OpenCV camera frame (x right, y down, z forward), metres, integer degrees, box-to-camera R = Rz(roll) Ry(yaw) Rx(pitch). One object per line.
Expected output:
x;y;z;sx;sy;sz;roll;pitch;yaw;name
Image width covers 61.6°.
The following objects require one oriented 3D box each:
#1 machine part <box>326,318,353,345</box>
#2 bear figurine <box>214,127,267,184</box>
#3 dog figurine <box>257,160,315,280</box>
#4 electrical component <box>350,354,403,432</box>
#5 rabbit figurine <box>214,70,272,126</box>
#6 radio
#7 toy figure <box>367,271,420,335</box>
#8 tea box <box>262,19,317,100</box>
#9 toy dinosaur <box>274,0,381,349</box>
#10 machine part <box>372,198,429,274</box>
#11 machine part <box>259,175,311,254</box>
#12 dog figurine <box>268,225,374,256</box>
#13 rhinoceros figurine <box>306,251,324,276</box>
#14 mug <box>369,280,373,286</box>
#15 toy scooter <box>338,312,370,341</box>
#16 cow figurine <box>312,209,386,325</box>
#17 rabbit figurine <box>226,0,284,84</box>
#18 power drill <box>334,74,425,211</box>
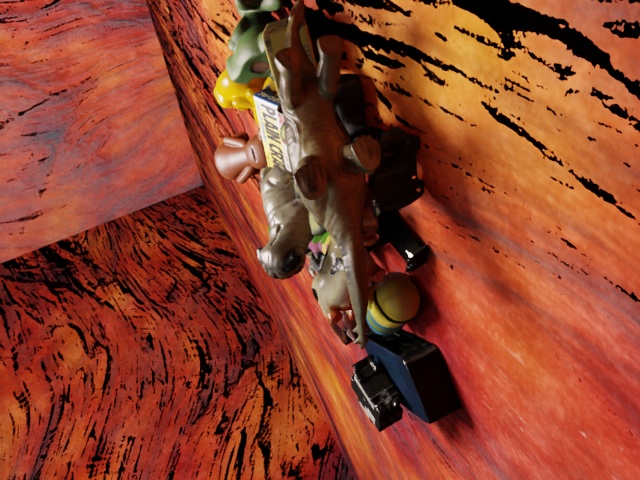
0.048;0.179;1.380;0.179;0.056;0.179;59;166;26;machine part
-0.154;-0.207;1.262;0.196;0.132;0.120;-12;106;39;bear figurine
-0.072;-0.036;0.927;0.173;0.190;0.121;23;144;25;dog figurine
0.110;0.304;1.055;0.115;0.058;0.134;57;166;33;electrical component
-0.136;-0.321;1.199;0.173;0.122;0.162;54;158;-10;rabbit figurine
0.165;0.246;1.029;0.131;0.073;0.230;69;164;-8;radio
0.128;0.120;0.951;0.089;0.082;0.180;47;155;22;toy figure
-0.043;-0.288;0.834;0.170;0.068;0.098;-98;-7;-61;tea box
0.012;-0.086;0.704;0.198;0.105;0.471;117;143;-81;toy dinosaur
0.122;-0.005;0.857;0.139;0.039;0.084;-126;27;-46;machine part
-0.069;-0.075;1.343;0.202;0.087;0.200;-134;25;-58;machine part
-0.002;-0.003;1.047;0.219;0.192;0.108;-107;9;-56;dog figurine
0.026;0.065;1.264;0.112;0.073;0.190;61;167;-23;rhinoceros figurine
0.064;0.070;1.120;0.109;0.081;0.107;-144;43;-78;mug
0.076;0.169;1.193;0.184;0.075;0.135;43;167;54;toy scooter
0.042;0.030;0.878;0.127;0.085;0.194;49;133;33;cow figurine
-0.120;-0.390;0.969;0.159;0.121;0.170;113;146;-75;rabbit figurine
0.071;-0.119;0.796;0.207;0.086;0.231;-122;17;-56;power drill
